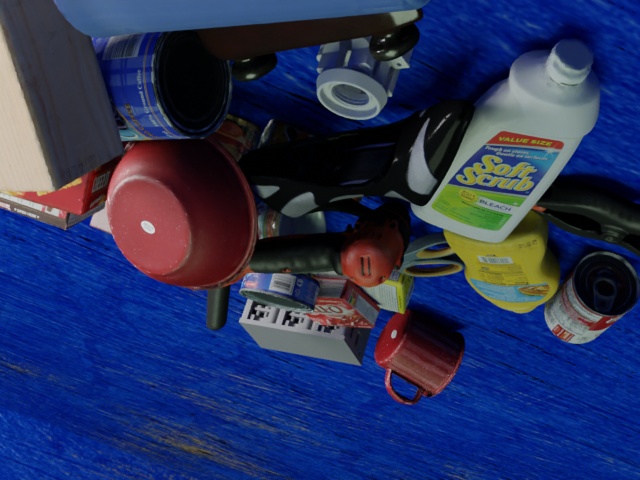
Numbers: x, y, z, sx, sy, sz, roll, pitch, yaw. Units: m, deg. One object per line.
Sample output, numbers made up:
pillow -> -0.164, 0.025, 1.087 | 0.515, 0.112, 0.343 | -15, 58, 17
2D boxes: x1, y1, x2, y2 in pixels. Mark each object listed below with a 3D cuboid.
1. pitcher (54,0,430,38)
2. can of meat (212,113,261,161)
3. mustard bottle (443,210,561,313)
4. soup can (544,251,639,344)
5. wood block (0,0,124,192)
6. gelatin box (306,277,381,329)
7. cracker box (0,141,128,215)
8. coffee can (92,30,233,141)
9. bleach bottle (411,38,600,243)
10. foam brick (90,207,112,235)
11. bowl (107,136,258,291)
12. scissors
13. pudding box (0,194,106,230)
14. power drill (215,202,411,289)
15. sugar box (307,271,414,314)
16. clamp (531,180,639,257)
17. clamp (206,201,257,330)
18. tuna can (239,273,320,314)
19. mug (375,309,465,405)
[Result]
pitcher -> -0.052, -0.195, 0.667 | 0.243, 0.149, 0.145 | 3, 148, 23
can of meat -> -0.115, -0.080, 1.032 | 0.102, 0.084, 0.057 | 20, 157, -3
mustard bottle -> 0.192, 0.025, 1.076 | 0.096, 0.058, 0.191 | 2, 152, 23
soup can -> 0.274, 0.061, 1.085 | 0.068, 0.068, 0.102 | 18, 157, 1
wood block -> -0.239, -0.149, 0.834 | 0.091, 0.090, 0.206 | 2, 116, 33
gelatin box -> 0.013, 0.072, 1.230 | 0.089, 0.030, 0.073 | 1, 150, 39
cracker box -> -0.299, -0.099, 1.050 | 0.214, 0.072, 0.164 | 17, -165, 4
coffee can -> -0.161, -0.136, 0.918 | 0.141, 0.102, 0.102 | 2, 152, 33
bleach bottle -> 0.152, -0.083, 0.864 | 0.102, 0.068, 0.251 | 20, 154, 0
foam brick -> -0.214, -0.027, 1.229 | 0.078, 0.053, 0.051 | 22, -174, 26
bowl -> -0.137, -0.021, 0.958 | 0.162, 0.055, 0.162 | 12, 115, 27
scissors -> 0.067, 0.016, 1.117 | 0.201, 0.016, 0.096 | 2, 151, -21
pudding box -> -0.280, -0.051, 1.114 | 0.090, 0.039, 0.113 | 18, -163, 5
power drill -> -0.007, 0.001, 1.036 | 0.188, 0.057, 0.184 | -4, -167, 13
sugar box -> 0.019, 0.032, 1.236 | 0.176, 0.048, 0.093 | 16, 157, 14
clamp -> 0.272, -0.018, 0.946 | 0.171, 0.039, 0.120 | 19, 156, -3
clamp -> -0.117, 0.016, 1.234 | 0.210, 0.036, 0.164 | -25, 96, 50
tuna can -> -0.044, 0.053, 1.175 | 0.086, 0.034, 0.086 | 14, 168, 3
mug -> 0.118, 0.149, 1.341 | 0.081, 0.117, 0.093 | 30, 161, -16
